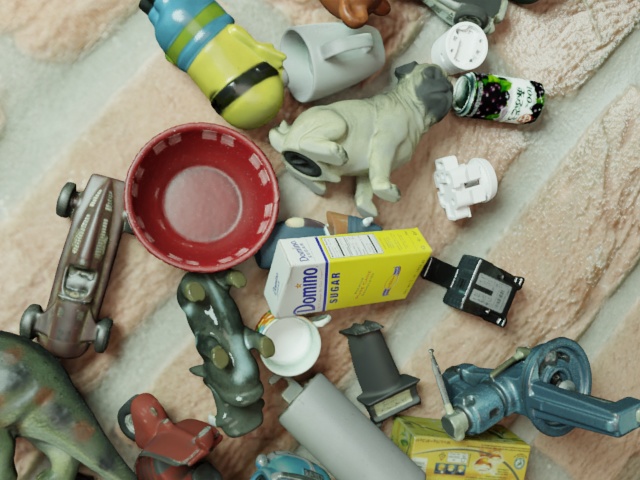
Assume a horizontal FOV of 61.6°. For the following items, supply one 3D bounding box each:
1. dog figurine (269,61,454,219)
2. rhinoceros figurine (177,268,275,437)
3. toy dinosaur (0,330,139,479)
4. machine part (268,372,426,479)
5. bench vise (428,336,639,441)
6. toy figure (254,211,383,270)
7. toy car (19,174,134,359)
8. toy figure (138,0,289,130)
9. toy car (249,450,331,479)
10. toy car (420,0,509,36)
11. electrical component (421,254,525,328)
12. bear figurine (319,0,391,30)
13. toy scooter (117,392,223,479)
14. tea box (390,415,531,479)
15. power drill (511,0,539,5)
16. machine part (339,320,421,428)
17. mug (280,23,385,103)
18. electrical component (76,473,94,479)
[{"bbox_3d":[0.053,-0.145,0.625,0.172,0.121,0.190,31,72,-17],"label":"dog figurine"},{"bbox_3d":[-0.110,0.122,0.593,0.073,0.112,0.190,-17,86,-40],"label":"rhinoceros figurine"},{"bbox_3d":[-0.340,0.151,0.523,0.405,0.131,0.192,11,94,-15],"label":"toy dinosaur"},{"bbox_3d":[0.036,0.239,0.624,0.243,0.079,0.079,41,84,12],"label":"machine part"},{"bbox_3d":[0.266,0.186,0.635,0.223,0.241,0.128,-5,92,-30],"label":"bench vise"},{"bbox_3d":[-0.001,-0.002,0.633,0.154,0.064,0.058,-10,63,-17],"label":"toy figure"},{"bbox_3d":[-0.252,0.030,0.576,0.089,0.053,0.202,17,91,-12],"label":"toy car"},{"bbox_3d":[-0.114,-0.197,0.576,0.180,0.082,0.089,41,81,-16],"label":"toy figure"},{"bbox_3d":[-0.044,0.305,0.624,0.109,0.103,0.161,26,113,-12],"label":"toy car"},{"bbox_3d":[0.138,-0.315,0.644,0.202,0.056,0.073,21,83,-16],"label":"toy car"},{"bbox_3d":[0.194,0.057,0.694,0.119,0.048,0.075,27,87,-17],"label":"electrical component"},{"bbox_3d":[0.006,-0.323,0.557,0.196,0.132,0.120,42,43,6],"label":"bear figurine"},{"bbox_3d":[-0.143,0.247,0.580,0.075,0.135,0.183,-32,102,-51],"label":"toy scooter"},{"bbox_3d":[0.176,0.291,0.698,0.169,0.068,0.098,12,92,-16],"label":"tea box"},{"bbox_3d":[0.261,-0.429,0.658,0.207,0.086,0.232,29,90,-22],"label":"power drill"},{"bbox_3d":[0.075,0.164,0.678,0.084,0.039,0.138,-25,102,-3],"label":"machine part"},{"bbox_3d":[0.023,-0.209,0.601,0.107,0.110,0.080,-22,94,-25],"label":"mug"},{"bbox_3d":[-0.281,0.322,0.591,0.134,0.058,0.115,27,86,-15],"label":"electrical component"}]
